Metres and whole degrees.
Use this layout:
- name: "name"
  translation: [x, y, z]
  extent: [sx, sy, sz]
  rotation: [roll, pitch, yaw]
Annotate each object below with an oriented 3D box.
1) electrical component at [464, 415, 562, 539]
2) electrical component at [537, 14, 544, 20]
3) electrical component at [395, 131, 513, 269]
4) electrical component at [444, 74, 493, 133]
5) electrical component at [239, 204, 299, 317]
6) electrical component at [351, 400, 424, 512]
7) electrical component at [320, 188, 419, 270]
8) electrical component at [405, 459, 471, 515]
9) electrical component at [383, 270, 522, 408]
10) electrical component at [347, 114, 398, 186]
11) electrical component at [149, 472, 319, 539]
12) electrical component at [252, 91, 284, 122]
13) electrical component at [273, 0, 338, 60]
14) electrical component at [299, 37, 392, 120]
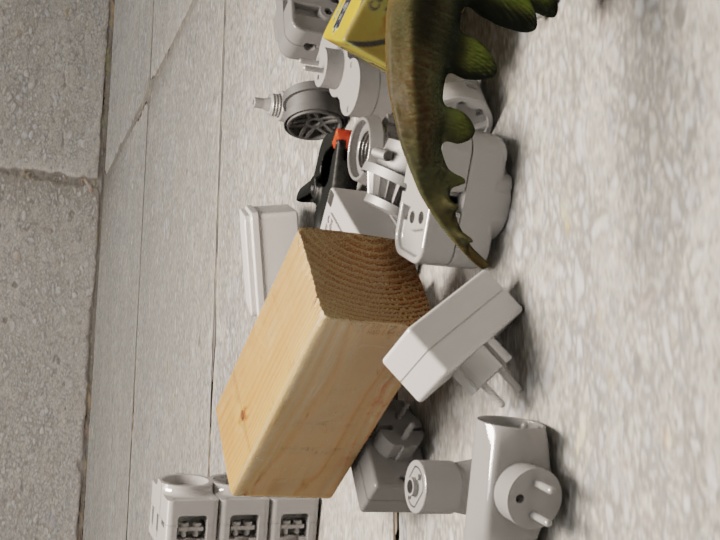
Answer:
- name: "electrical component"
  translation: [0.096, 0.133, 0.651]
  extent: [0.079, 0.044, 0.077]
  rotation: [-170, 85, -69]
- name: "electrical component"
  translation: [0.105, -0.202, 0.716]
  extent: [0.044, 0.044, 0.065]
  rotation: [121, 152, -49]
- name: "electrical component"
  translation: [0.067, -0.051, 0.754]
  extent: [0.054, 0.059, 0.095]
  rotation: [-144, 62, -66]
- name: "electrical component"
  translation: [0.065, -0.119, 0.783]
  extent: [0.055, 0.055, 0.047]
  rotation: [115, 155, -43]
- name: "electrical component"
  translation: [-0.093, -0.012, 1.128]
  extent: [0.109, 0.056, 0.108]
  rotation: [-140, 46, -78]
- name: "electrical component"
  translation: [0.026, 0.133, 0.836]
  extent: [0.075, 0.047, 0.083]
  rotation: [116, 151, -42]
- name: "electrical component"
  translation: [0.000, 0.000, 0.922]
  extent: [0.108, 0.056, 0.108]
  rotation: [-118, 39, -56]
- name: "electrical component"
  translation: [0.063, 0.143, 0.709]
  extent: [0.044, 0.065, 0.044]
  rotation: [-175, 90, -69]
- name: "electrical component"
  translation: [0.074, 0.056, 0.703]
  extent: [0.075, 0.083, 0.047]
  rotation: [47, 143, 10]
- name: "electrical component"
  translation: [0.025, -0.095, 0.879]
  extent: [0.078, 0.057, 0.058]
  rotation: [131, 139, -58]
- name: "electrical component"
  translation: [-0.125, 0.237, 1.063]
  extent: [0.089, 0.150, 0.061]
  rotation: [-171, 85, -69]
- name: "electrical component"
  translation: [-0.089, -0.182, 1.193]
  extent: [0.035, 0.061, 0.035]
  rotation: [-175, 90, -69]
- name: "electrical component"
  translation: [-0.058, -0.272, 1.145]
  extent: [0.059, 0.054, 0.095]
  rotation: [131, 140, -57]
- name: "electrical component"
  translation: [-0.019, -0.185, 0.993]
  extent: [0.138, 0.074, 0.052]
  rotation: [-117, 38, -55]
